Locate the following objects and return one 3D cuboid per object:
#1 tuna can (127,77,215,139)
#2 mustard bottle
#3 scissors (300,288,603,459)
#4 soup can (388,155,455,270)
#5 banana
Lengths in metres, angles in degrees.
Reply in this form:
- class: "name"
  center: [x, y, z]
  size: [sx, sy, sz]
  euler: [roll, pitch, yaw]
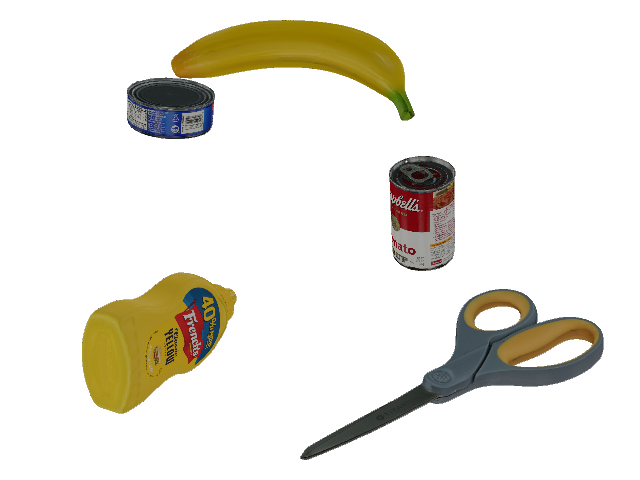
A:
- class: "tuna can"
  center: [-0.147, -0.130, 1.048]
  size: [0.086, 0.034, 0.086]
  euler: [5, 27, -3]
- class: "mustard bottle"
  center: [-0.140, 0.083, 1.004]
  size: [0.058, 0.096, 0.191]
  euler: [10, 21, 28]
- class: "scissors"
  center: [0.068, 0.072, 0.624]
  size: [0.201, 0.016, 0.096]
  euler: [-13, 32, -16]
- class: "soup can"
  center: [0.107, -0.028, 1.116]
  size: [0.068, 0.102, 0.068]
  euler: [-3, 35, 2]
- class: "banana"
  center: [-0.017, -0.145, 0.847]
  size: [0.198, 0.069, 0.037]
  euler: [11, -36, 8]
